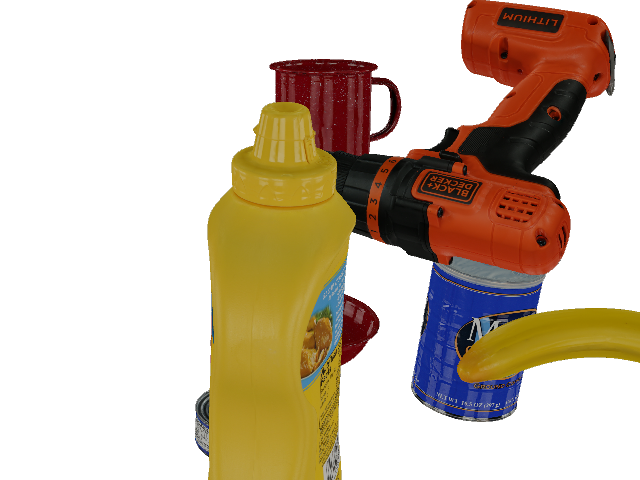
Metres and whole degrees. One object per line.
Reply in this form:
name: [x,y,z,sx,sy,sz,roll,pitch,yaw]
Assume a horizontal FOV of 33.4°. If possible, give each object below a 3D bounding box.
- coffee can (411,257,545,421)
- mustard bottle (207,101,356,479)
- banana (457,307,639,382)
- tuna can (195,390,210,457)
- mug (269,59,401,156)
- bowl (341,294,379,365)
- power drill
coffee can: [0.145,0.082,0.992,0.103,0.140,0.103,7,20,-3]
mustard bottle: [-0.017,0.037,0.442,0.058,0.192,0.096,8,25,11]
banana: [0.195,0.078,0.788,0.197,0.037,0.069,2,33,-5]
tuna can: [-0.063,0.155,0.903,0.086,0.034,0.086,4,20,-2]
mug: [0.014,-0.112,0.926,0.117,0.081,0.093,-5,17,-18]
bowl: [-0.009,0.117,1.328,0.162,0.055,0.162,5,22,-2]
power drill: [0.088,-0.069,0.662,0.185,0.187,0.057,17,-32,27]
